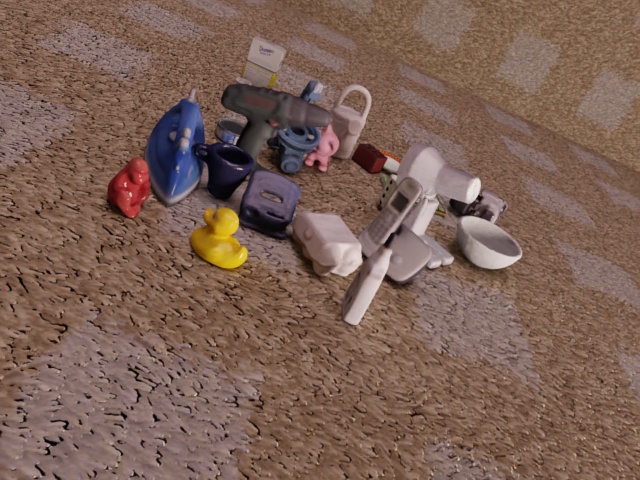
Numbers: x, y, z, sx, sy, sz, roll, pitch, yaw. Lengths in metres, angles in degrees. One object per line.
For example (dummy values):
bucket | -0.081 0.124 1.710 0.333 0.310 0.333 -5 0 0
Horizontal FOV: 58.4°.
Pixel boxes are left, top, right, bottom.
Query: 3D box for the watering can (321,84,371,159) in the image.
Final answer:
watering can | 0.075 -0.321 1.540 0.101 0.194 0.172 2 37 -37

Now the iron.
iron | -0.266 -0.188 1.103 0.119 0.141 0.258 15 31 -20

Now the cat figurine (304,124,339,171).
cat figurine | 0.012 -0.240 1.437 0.067 0.117 0.128 23 29 -6

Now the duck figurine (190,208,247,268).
duck figurine | -0.161 -0.010 0.957 0.104 0.086 0.078 35 30 14

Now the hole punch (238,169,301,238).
hole punch | -0.096 -0.071 1.103 0.109 0.091 0.101 20 29 -11

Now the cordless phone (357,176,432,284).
cordless phone | 0.168 -0.020 1.138 0.147 0.185 0.094 42 33 26

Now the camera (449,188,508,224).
camera | 0.436 -0.101 1.572 0.136 0.101 0.143 35 30 15

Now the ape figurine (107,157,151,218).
ape figurine | -0.316 -0.096 0.965 0.076 0.092 0.078 40 32 23

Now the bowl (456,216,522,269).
bowl | 0.391 0.017 1.372 0.168 0.074 0.167 20 30 -12

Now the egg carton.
egg carton | 0.010 0.004 1.090 0.107 0.069 0.150 3 37 -36

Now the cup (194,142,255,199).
cup | -0.197 -0.133 1.118 0.118 0.095 0.091 19 30 -13

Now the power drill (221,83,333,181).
power drill | -0.112 -0.225 1.219 0.229 0.208 0.075 25 29 -3

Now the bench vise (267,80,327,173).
bench vise | -0.063 -0.296 1.362 0.122 0.219 0.206 2 37 -37

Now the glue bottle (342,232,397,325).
glue bottle | 0.087 0.058 0.958 0.037 0.173 0.078 23 29 -6

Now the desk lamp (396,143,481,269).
desk lamp | 0.249 -0.082 1.274 0.118 0.213 0.202 -11 46 -48
